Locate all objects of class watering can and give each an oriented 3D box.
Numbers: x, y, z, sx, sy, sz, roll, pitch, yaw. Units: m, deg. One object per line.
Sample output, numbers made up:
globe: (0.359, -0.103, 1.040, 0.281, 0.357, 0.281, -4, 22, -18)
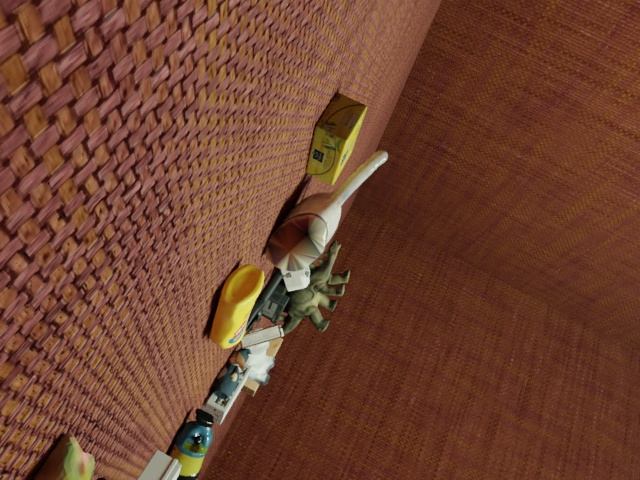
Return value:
watering can: (0.003, -0.056, 1.105, 0.343, 0.103, 0.228, -43, -173, 26)

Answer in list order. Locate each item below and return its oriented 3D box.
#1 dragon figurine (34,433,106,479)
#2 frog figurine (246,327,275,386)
dragon figurine: (-0.304, 0.376, 0.514, 0.409, 0.123, 0.242, -65, 159, 3)
frog figurine: (-0.207, 0.346, 1.571, 0.140, 0.122, 0.156, -47, 129, -44)
